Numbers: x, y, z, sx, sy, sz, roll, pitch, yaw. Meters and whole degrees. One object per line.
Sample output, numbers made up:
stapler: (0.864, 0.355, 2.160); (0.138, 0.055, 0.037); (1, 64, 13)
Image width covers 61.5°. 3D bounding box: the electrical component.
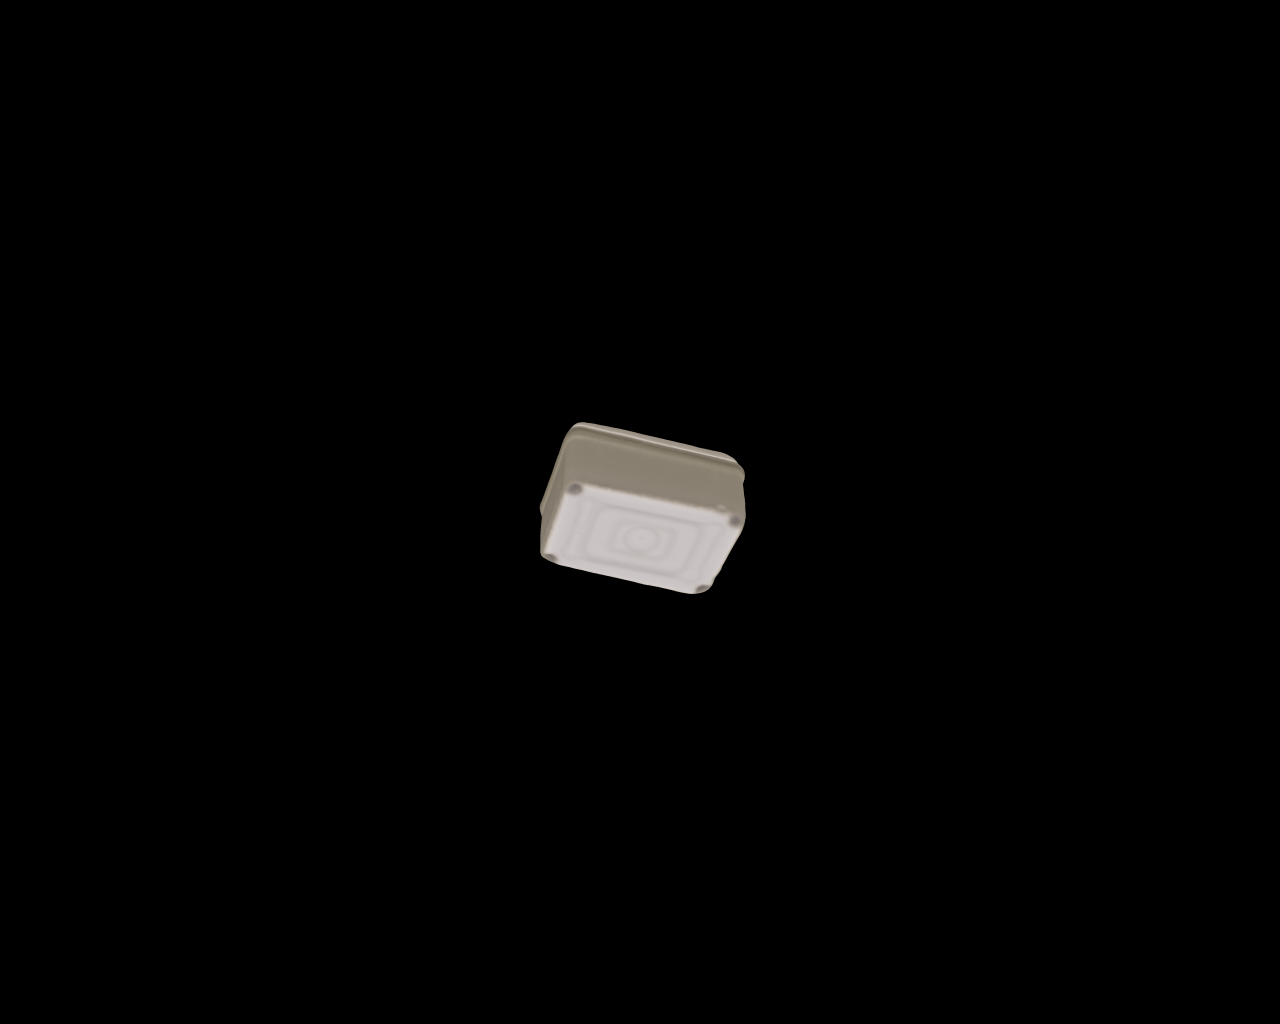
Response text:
electrical component: (0.001, -0.003, 0.650); (0.113, 0.057, 0.078); (13, -47, -12)
